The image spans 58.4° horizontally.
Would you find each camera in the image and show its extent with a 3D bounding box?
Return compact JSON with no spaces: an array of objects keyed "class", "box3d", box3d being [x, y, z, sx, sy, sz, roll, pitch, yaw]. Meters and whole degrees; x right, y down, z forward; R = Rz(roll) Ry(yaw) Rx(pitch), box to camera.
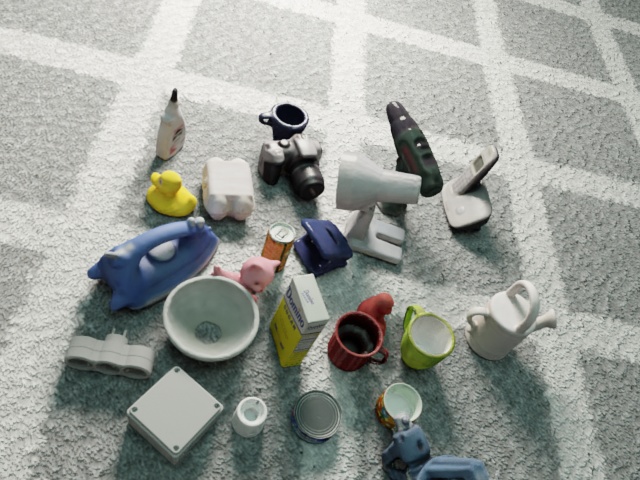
[{"class":"camera","box3d":[-0.051,-0.164,1.284,0.143,0.101,0.136,-8,57,-23]}]

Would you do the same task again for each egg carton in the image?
[{"class":"egg carton","box3d":[-0.196,-0.111,1.216,0.107,0.069,0.150,0,55,-18]}]

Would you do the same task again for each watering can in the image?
[{"class":"watering can","box3d":[0.380,0.151,1.131,0.173,0.194,0.100,-10,58,-24]}]

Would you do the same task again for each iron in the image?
[{"class":"iron","box3d":[-0.284,0.016,1.045,0.259,0.141,0.118,-31,68,-34]}]

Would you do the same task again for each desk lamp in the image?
[{"class":"desk lamp","box3d":[0.113,-0.075,1.199,0.203,0.213,0.118,18,51,-4]}]

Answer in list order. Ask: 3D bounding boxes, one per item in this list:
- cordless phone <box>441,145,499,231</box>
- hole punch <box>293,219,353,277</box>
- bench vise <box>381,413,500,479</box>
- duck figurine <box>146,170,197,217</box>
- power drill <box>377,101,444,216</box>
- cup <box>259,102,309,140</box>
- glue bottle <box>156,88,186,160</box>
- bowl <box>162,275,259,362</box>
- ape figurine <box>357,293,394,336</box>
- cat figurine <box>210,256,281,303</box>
[{"class":"cordless phone","box3d":[0.364,-0.119,1.334,0.094,0.185,0.147,3,53,-16]},{"class":"hole punch","box3d":[0.011,0.004,1.185,0.101,0.091,0.108,-20,62,-29]},{"class":"bench vise","box3d":[0.178,0.365,0.887,0.207,0.219,0.122,43,53,15]},{"class":"duck figurine","box3d":[-0.299,-0.101,1.164,0.104,0.086,0.077,23,51,-1]},{"class":"power drill","box3d":[0.183,-0.166,1.294,0.076,0.208,0.229,-16,61,-27]},{"class":"cup","box3d":[-0.092,-0.262,1.348,0.118,0.095,0.091,-2,55,-20]},{"class":"glue bottle","box3d":[-0.314,-0.252,1.216,0.037,0.173,0.078,27,51,3]},{"class":"bowl","box3d":[-0.194,0.150,1.017,0.168,0.074,0.167,9,52,-12]},{"class":"ape figurine","box3d":[0.116,0.137,1.120,0.076,0.092,0.078,36,52,10]},{"class":"cat figurine","box3d":[-0.141,0.067,1.070,0.128,0.117,0.067,7,53,-13]}]
